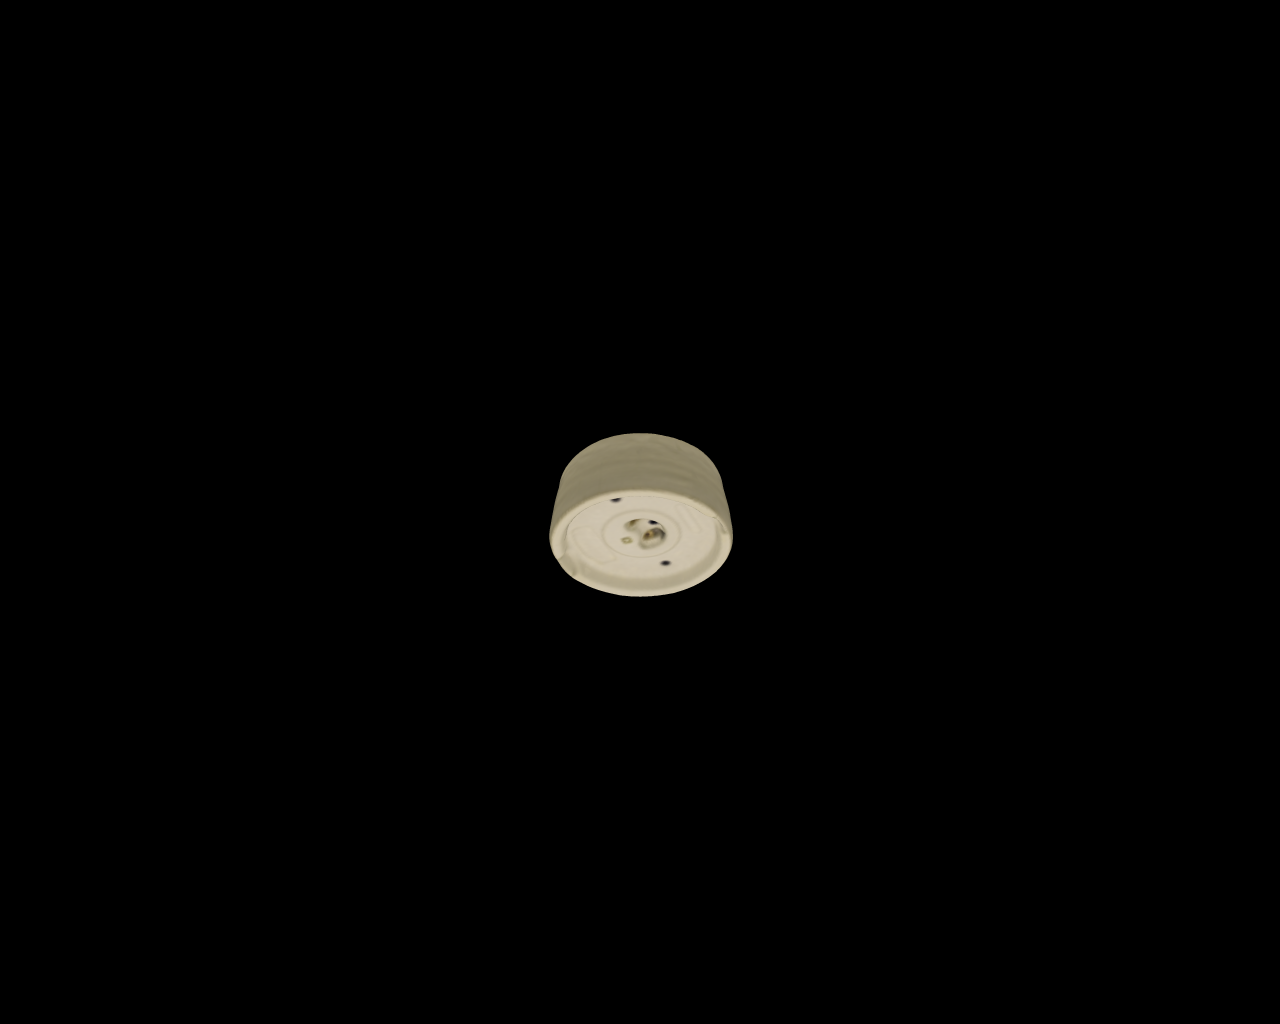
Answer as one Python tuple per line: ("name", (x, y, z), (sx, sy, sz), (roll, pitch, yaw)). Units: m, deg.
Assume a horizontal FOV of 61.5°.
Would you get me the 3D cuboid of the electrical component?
("electrical component", (0.001, -0.003, 0.650), (0.108, 0.060, 0.108), (0, -38, 0))
